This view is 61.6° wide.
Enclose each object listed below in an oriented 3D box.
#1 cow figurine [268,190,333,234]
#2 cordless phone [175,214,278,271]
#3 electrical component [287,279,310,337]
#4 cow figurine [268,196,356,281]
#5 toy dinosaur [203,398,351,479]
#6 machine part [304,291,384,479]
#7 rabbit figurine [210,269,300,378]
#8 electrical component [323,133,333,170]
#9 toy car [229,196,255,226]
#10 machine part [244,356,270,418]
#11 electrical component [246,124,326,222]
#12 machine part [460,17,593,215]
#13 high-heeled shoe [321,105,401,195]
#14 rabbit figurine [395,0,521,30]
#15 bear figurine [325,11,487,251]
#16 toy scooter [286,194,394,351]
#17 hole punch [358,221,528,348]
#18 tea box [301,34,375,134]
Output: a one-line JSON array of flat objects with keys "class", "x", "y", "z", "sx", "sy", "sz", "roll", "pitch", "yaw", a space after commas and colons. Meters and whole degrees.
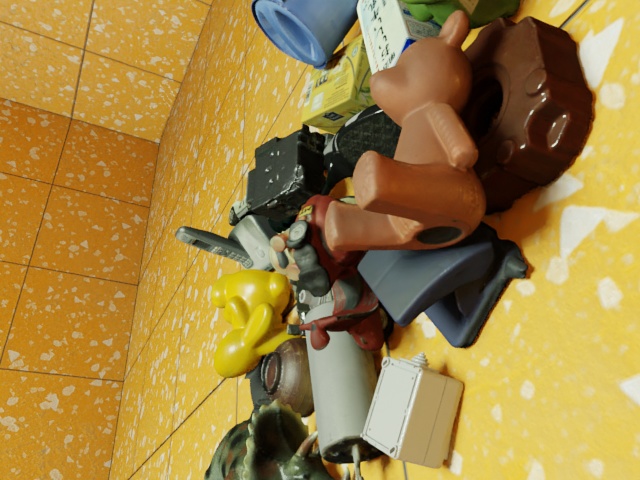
[{"class": "cow figurine", "x": -0.036, "y": -0.054, "z": 0.871, "sx": 0.167, "sy": 0.068, "sz": 0.098, "roll": -10, "pitch": 70, "yaw": 65}, {"class": "cordless phone", "x": -0.161, "y": -0.006, "z": 0.978, "sx": 0.146, "sy": 0.184, "sz": 0.089, "roll": -33, "pitch": 44, "yaw": 57}, {"class": "electrical component", "x": -0.025, "y": 0.094, "z": 0.777, "sx": 0.078, "sy": 0.045, "sz": 0.102, "roll": 67, "pitch": -158, "yaw": -68}, {"class": "cow figurine", "x": -0.001, "y": -0.002, "z": 0.729, "sx": 0.195, "sy": 0.127, "sz": 0.085, "roll": -27, "pitch": 93, "yaw": 43}, {"class": "toy dinosaur", "x": -0.095, "y": 0.317, "z": 0.756, "sx": 0.405, "sy": 0.131, "sz": 0.192, "roll": -23, "pitch": 44, "yaw": 66}, {"class": "machine part", "x": 0.028, "y": 0.157, "z": 0.613, "sx": 0.079, "sy": 0.079, "sz": 0.243, "roll": -55, "pitch": 33, "yaw": 39}, {"class": "rabbit figurine", "x": -0.106, "y": 0.141, "z": 0.864, "sx": 0.162, "sy": 0.121, "sz": 0.173, "roll": -8, "pitch": 48, "yaw": 41}, {"class": "electrical component", "x": 0.006, "y": -0.143, "z": 0.885, "sx": 0.094, "sy": 0.021, "sz": 0.063, "roll": 20, "pitch": 96, "yaw": 65}, {"class": "toy car", "x": -0.123, "y": -0.061, "z": 1.056, "sx": 0.202, "sy": 0.073, "sz": 0.056, "roll": -26, "pitch": 55, "yaw": 60}, {"class": "machine part", "x": -0.098, "y": 0.229, "z": 0.895, "sx": 0.084, "sy": 0.039, "sz": 0.139, "roll": -55, "pitch": 30, "yaw": 29}, {"class": "electrical component", "x": -0.055, "y": -0.094, "z": 0.803, "sx": 0.134, "sy": 0.058, "sz": 0.115, "roll": -23, "pitch": 54, "yaw": 38}, {"class": "machine part", "x": 0.160, "y": -0.114, "z": 0.497, "sx": 0.179, "sy": 0.056, "sz": 0.179, "roll": -45, "pitch": 38, "yaw": 51}, {"class": "high-heeled shoe", "x": 0.068, "y": -0.136, "z": 0.677, "sx": 0.249, "sy": 0.086, "sz": 0.145, "roll": -37, "pitch": 21, "yaw": 57}, {"class": "rabbit figurine", "x": 0.120, "y": -0.286, "z": 0.557, "sx": 0.170, "sy": 0.159, "sz": 0.121, "roll": 37, "pitch": 110, "yaw": 44}, {"class": "bear figurine", "x": 0.074, "y": -0.094, "z": 0.452, "sx": 0.120, "sy": 0.132, "sz": 0.196, "roll": 130, "pitch": 140, "yaw": -64}, {"class": "toy scooter", "x": 0.013, "y": 0.044, "z": 0.566, "sx": 0.075, "sy": 0.135, "sz": 0.183, "roll": -22, "pitch": 92, "yaw": 35}, {"class": "hole punch", "x": 0.106, "y": 0.023, "z": 0.505, "sx": 0.115, "sy": 0.092, "sz": 0.142, "roll": -64, "pitch": 23, "yaw": 16}, {"class": "tea box", "x": 0.041, "y": -0.223, "z": 0.796, "sx": 0.170, "sy": 0.068, "sz": 0.098, "roll": 5, "pitch": 82, "yaw": 64}]
